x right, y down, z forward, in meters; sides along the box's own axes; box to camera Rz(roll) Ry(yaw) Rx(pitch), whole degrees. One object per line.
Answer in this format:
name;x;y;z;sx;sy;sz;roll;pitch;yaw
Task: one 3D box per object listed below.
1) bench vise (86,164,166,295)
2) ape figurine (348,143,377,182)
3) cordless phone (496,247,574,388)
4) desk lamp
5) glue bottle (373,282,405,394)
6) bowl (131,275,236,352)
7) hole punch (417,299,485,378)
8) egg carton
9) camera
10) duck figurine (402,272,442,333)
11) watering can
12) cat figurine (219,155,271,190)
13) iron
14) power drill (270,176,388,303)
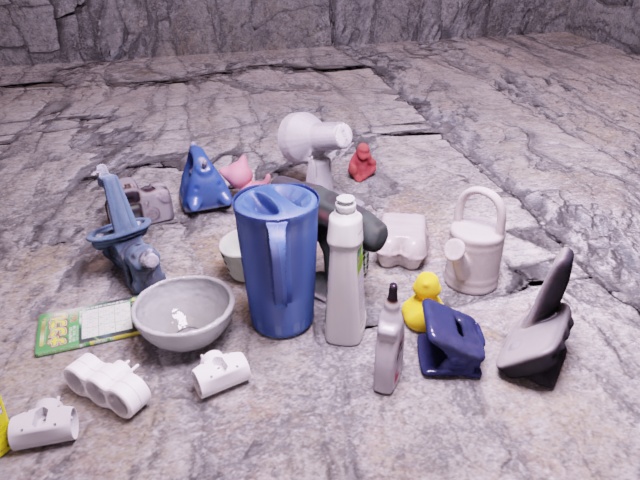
bench vise;-0.351;-0.025;1.063;0.206;0.220;0.122;17;35;28
ape figurine;0.110;-0.207;1.493;0.078;0.092;0.076;-4;30;-6
cordless phone;0.330;0.110;0.852;0.094;0.185;0.148;14;33;24
desk lamp;0.005;-0.182;1.332;0.202;0.214;0.118;25;39;37
glue bottle;0.101;0.135;0.826;0.037;0.173;0.078;8;31;15
bowl;-0.219;0.131;0.938;0.167;0.075;0.167;0;30;1
hole punch;0.204;0.148;0.884;0.101;0.091;0.108;1;30;2
egg carton;0.167;-0.002;1.161;0.107;0.069;0.150;4;31;8
camera;-0.422;-0.100;1.312;0.143;0.101;0.136;-15;33;-22
duck figurine;0.180;0.098;0.974;0.077;0.086;0.105;7;31;13
watering can;0.282;-0.001;1.035;0.100;0.194;0.173;8;32;16
cat figurine;-0.171;-0.141;1.359;0.127;0.118;0.067;11;32;20
iron;-0.291;-0.167;1.382;0.119;0.141;0.257;-12;32;-18
power drill;0.009;0.004;1.018;0.228;0.208;0.076;17;35;27
